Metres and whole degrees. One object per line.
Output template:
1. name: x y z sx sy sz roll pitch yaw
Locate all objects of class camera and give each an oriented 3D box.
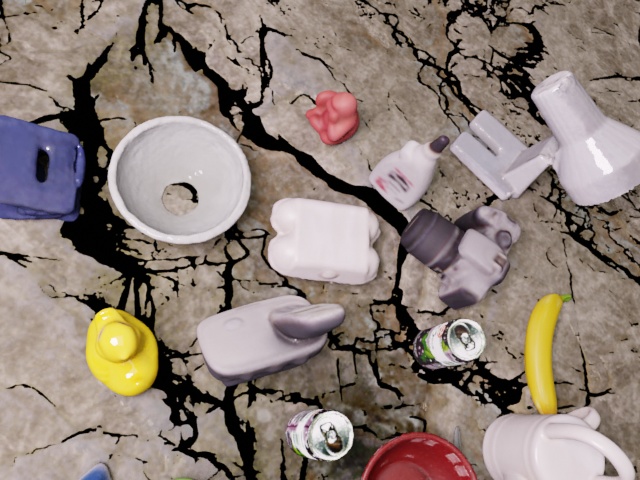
1. camera: 0.192 0.002 0.792 0.137 0.100 0.143 35 67 -4

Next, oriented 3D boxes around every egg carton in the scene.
1. egg carton: 0.007 0.003 0.752 0.150 0.069 0.107 6 72 -15

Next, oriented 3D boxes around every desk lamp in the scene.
1. desk lamp: 0.326 -0.132 0.814 0.203 0.213 0.118 42 66 -1

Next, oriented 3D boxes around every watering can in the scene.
1. watering can: 0.286 0.267 0.687 0.101 0.193 0.173 31 67 -5

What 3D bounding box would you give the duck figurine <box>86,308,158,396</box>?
1. duck figurine: -0.220 0.121 0.636 0.078 0.086 0.104 -25 82 -22

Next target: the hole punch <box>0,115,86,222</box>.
1. hole punch: -0.327 -0.082 0.664 0.101 0.091 0.108 1 73 -17

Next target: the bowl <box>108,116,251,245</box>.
1. bowl: -0.174 -0.065 0.715 0.168 0.074 0.167 5 72 -15

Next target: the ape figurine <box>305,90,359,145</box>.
1. ape figurine: 0.025 -0.178 0.801 0.076 0.092 0.078 13 70 -13

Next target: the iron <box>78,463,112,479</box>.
1. iron: -0.250 0.344 0.526 0.119 0.141 0.258 16 69 -11

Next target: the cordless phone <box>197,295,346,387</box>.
1. cordless phone: -0.055 0.102 0.639 0.148 0.184 0.094 -17 79 -21

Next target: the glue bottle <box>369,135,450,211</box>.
1. glue bottle: 0.126 -0.098 0.763 0.078 0.173 0.037 41 66 -1
